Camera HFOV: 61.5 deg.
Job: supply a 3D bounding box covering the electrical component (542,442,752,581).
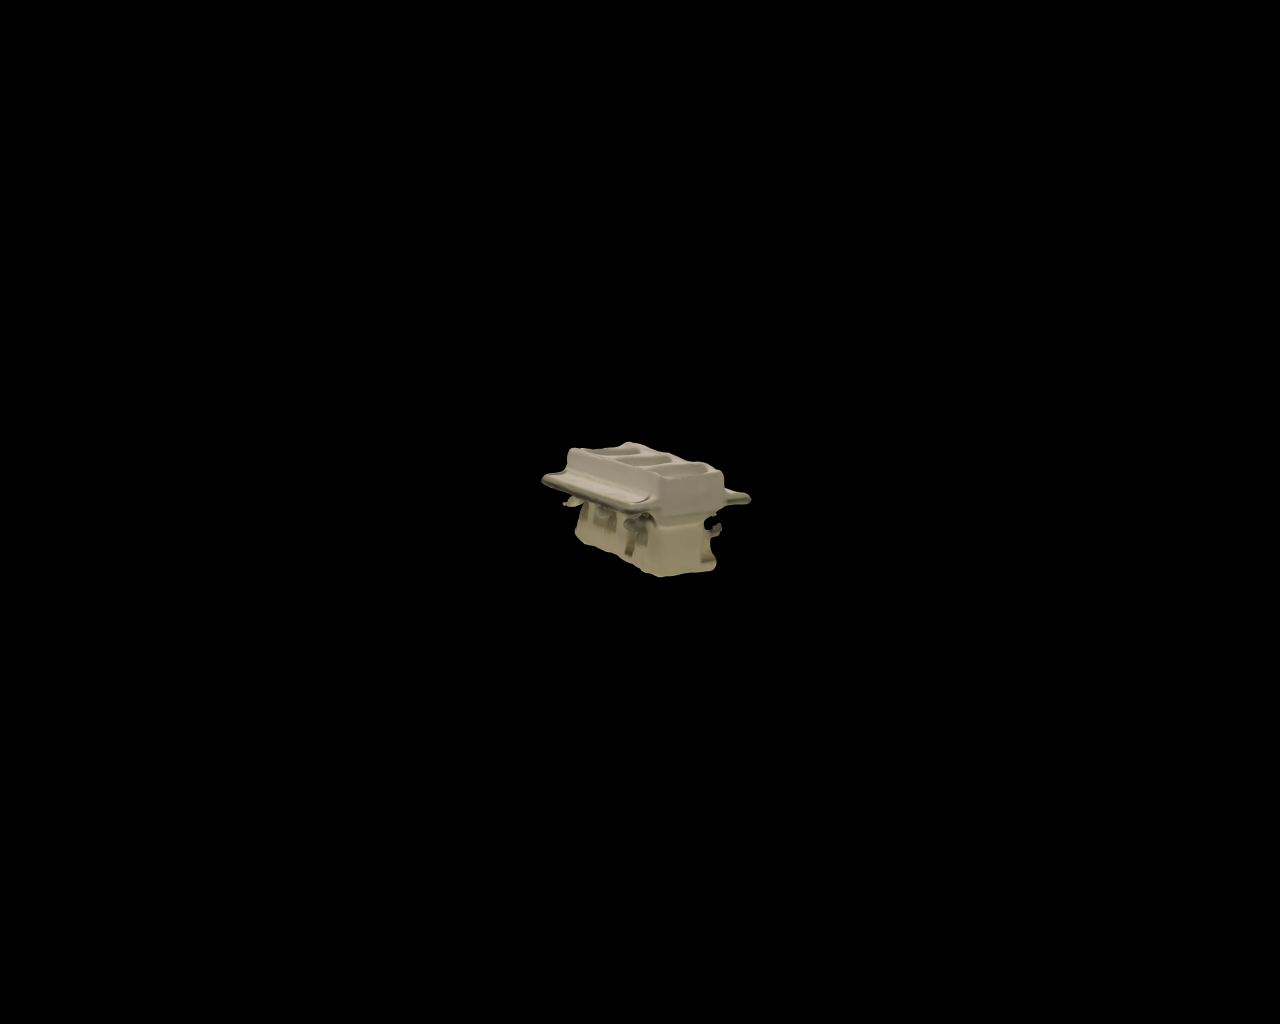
[{"bbox_3d":[0.001,-0.003,0.650,0.079,0.063,0.121,-6,13,-27],"label":"electrical component"}]
